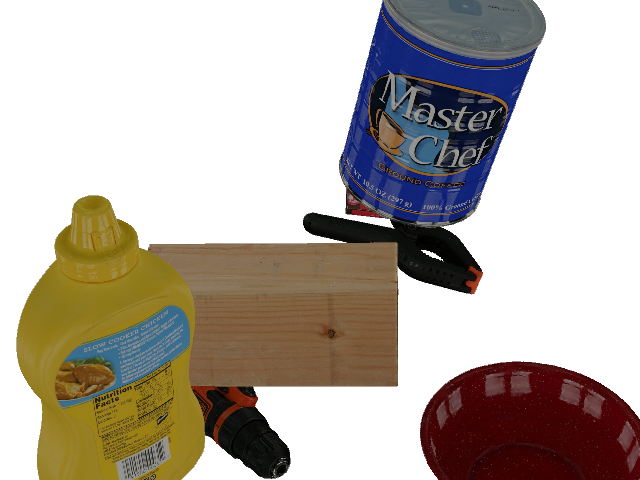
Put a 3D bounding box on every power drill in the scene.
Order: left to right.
[{"bbox_3d":[-0.066,0.120,1.063,0.057,0.188,0.185,13,15,-46],"label":"power drill"}]

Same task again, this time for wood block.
[{"bbox_3d":[-0.041,0.059,0.861,0.206,0.091,0.090,0,24,4],"label":"wood block"}]

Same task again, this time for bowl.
[{"bbox_3d":[0.151,0.160,0.768,0.162,0.055,0.162,-1,35,0],"label":"bowl"}]

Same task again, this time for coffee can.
[{"bbox_3d":[0.076,-0.094,0.700,0.102,0.140,0.103,8,41,-7],"label":"coffee can"}]

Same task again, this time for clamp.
[{"bbox_3d":[0.093,0.000,1.256,0.210,0.036,0.164,38,42,26],"label":"clamp"}]

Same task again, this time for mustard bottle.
[{"bbox_3d":[-0.112,0.060,0.570,0.096,0.192,0.058,-23,43,-30],"label":"mustard bottle"}]

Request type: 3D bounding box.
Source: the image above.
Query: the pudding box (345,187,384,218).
[{"bbox_3d":[0.075,-0.066,1.026,0.090,0.039,0.113,7,38,5],"label":"pudding box"}]
